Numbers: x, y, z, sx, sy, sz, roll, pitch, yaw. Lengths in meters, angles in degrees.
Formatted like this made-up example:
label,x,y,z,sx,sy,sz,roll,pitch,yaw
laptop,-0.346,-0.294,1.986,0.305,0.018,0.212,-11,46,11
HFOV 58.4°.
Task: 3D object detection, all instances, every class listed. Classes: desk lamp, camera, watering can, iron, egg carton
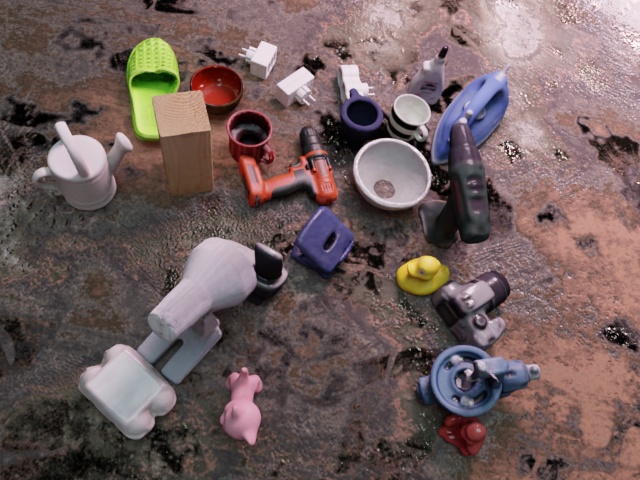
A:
label,x,y,z,sx,sy,sz,roll,pitch,yaw
desk lamp,-0.207,0.118,0.952,0.118,0.213,0.203,36,65,8
camera,0.312,0.125,1.102,0.137,0.101,0.143,-28,73,-20
watering can,-0.434,-0.146,1.047,0.101,0.194,0.173,39,65,9
iron,0.340,-0.283,1.275,0.118,0.141,0.259,37,65,8
egg carton,-0.318,0.250,0.952,0.150,0.069,0.107,39,65,9

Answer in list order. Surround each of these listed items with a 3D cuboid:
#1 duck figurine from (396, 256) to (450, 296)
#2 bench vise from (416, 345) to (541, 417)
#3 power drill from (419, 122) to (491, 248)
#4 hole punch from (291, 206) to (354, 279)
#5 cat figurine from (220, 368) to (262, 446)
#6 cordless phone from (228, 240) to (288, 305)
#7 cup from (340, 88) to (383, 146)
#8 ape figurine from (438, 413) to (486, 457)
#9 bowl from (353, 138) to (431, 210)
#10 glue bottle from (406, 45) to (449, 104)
label,x,y,z,sx,sy,sz,roll,pitch,yaw
duck figurine,0.209,0.061,1.122,0.105,0.086,0.077,-2,66,-11
bench vise,0.287,0.223,0.986,0.208,0.219,0.121,-21,70,-18
power drill,0.266,-0.084,1.132,0.076,0.208,0.229,-5,66,-11
hole punch,0.010,0.004,1.112,0.101,0.091,0.109,32,64,6
cat figurine,-0.129,0.275,0.946,0.067,0.117,0.128,5,64,-7
cordless phone,-0.127,0.031,1.023,0.147,0.185,0.094,25,64,3
cup,0.078,-0.260,1.245,0.092,0.095,0.117,-11,68,-14
ape figurine,0.259,0.336,0.999,0.076,0.092,0.077,-10,67,-14
bowl,0.144,-0.126,1.205,0.167,0.074,0.167,4,65,-8
glue bottle,0.252,-0.372,1.283,0.078,0.173,0.037,2,65,-9
